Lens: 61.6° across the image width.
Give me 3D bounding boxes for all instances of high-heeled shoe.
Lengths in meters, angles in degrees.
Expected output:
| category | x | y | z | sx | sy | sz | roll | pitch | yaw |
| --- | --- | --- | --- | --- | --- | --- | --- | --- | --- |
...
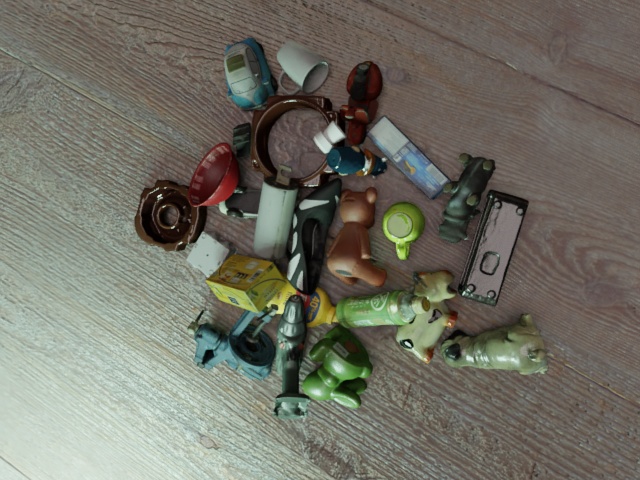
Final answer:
| category | x | y | z | sx | sy | sz | roll | pitch | yaw |
| --- | --- | --- | --- | --- | --- | --- | --- | --- | --- |
| high-heeled shoe | -0.002 | -0.004 | 1.163 | 0.248 | 0.086 | 0.145 | -56 | 47 | 24 |

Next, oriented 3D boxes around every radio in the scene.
| category | x | y | z | sx | sy | sz | roll | pitch | yaw |
| --- | --- | --- | --- | --- | --- | --- | --- | --- | --- |
| radio | 0.347 | 0.015 | 1.087 | 0.073 | 0.131 | 0.229 | 16 | 97 | 11 |

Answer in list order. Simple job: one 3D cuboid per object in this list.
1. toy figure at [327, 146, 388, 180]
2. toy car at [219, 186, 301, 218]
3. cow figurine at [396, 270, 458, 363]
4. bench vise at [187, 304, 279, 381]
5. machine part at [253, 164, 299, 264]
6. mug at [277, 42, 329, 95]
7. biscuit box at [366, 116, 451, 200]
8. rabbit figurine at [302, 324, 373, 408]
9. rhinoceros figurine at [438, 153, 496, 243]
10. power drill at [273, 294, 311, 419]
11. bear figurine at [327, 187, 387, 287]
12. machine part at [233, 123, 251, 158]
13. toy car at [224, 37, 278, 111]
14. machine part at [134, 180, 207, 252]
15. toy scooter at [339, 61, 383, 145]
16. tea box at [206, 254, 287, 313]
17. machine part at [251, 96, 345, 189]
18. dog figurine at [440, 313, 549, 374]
| category | x | y | z | sx | sy | sz | roll | pitch | yaw |
| --- | --- | --- | --- | --- | --- | --- | --- | --- | --- |
| toy figure | 0.083 | -0.167 | 1.146 | 0.064 | 0.154 | 0.058 | -31 | 68 | 42 |
| toy car | -0.137 | -0.084 | 1.244 | 0.202 | 0.056 | 0.073 | 5 | 88 | 13 |
| cow figurine | 0.229 | 0.150 | 1.152 | 0.127 | 0.085 | 0.194 | 29 | 103 | 8 |
| bench vise | -0.181 | 0.214 | 1.228 | 0.224 | 0.129 | 0.240 | 39 | 119 | 1 |
| machine part | -0.098 | -0.047 | 1.163 | 0.079 | 0.079 | 0.243 | 17 | 116 | 13 |
| mug | -0.051 | -0.381 | 1.197 | 0.107 | 0.080 | 0.109 | 48 | 109 | 19 |
| biscuit box | 0.191 | -0.174 | 1.151 | 0.059 | 0.063 | 0.203 | -45 | 83 | 12 |
| rabbit figurine | 0.036 | 0.299 | 1.209 | 0.159 | 0.121 | 0.170 | 36 | 119 | 3 |
| rhinoceros figurine | 0.298 | -0.087 | 1.109 | 0.073 | 0.112 | 0.190 | 22 | 86 | 23 |
| power drill | -0.063 | 0.258 | 1.144 | 0.086 | 0.207 | 0.231 | -1 | 137 | -11 |
| bear figurine | 0.085 | -0.010 | 1.175 | 0.120 | 0.131 | 0.196 | -4 | 61 | 42 |
| machine part | -0.174 | -0.227 | 1.203 | 0.039 | 0.139 | 0.084 | 8 | 94 | -6 |
| toy car | -0.168 | -0.380 | 1.210 | 0.109 | 0.103 | 0.161 | -14 | 92 | 13 |
| machine part | -0.359 | -0.058 | 1.300 | 0.180 | 0.056 | 0.179 | 0 | 91 | 14 |
| toy scooter | 0.083 | -0.295 | 1.134 | 0.075 | 0.135 | 0.183 | 11 | 95 | 15 |
| tea box | -0.166 | 0.093 | 1.193 | 0.098 | 0.170 | 0.068 | -45 | 120 | -25 |
| machine part | -0.050 | -0.217 | 1.198 | 0.201 | 0.087 | 0.201 | 4 | 96 | 13 |
| dog figurine | 0.345 | 0.228 | 1.085 | 0.191 | 0.172 | 0.121 | -15 | 79 | 7 |
